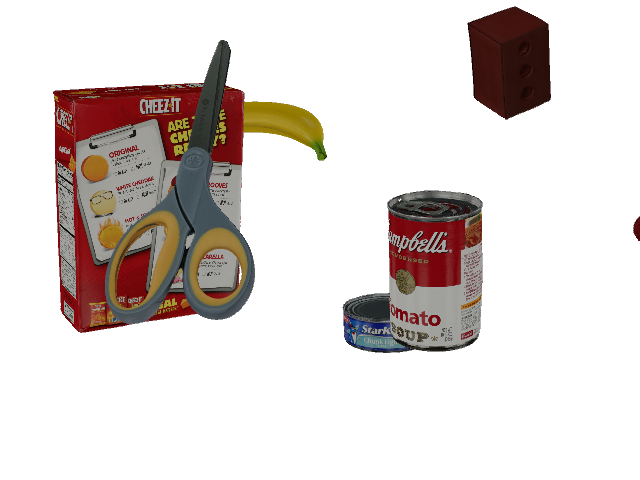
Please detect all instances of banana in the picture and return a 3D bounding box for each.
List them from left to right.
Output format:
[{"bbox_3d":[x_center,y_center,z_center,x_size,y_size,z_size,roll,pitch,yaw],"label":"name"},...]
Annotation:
[{"bbox_3d":[-0.078,-0.137,1.256,0.198,0.037,0.069,8,40,18],"label":"banana"}]

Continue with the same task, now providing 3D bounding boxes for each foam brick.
[{"bbox_3d":[0.169,-0.159,0.950,0.053,0.078,0.051,-24,38,-16],"label":"foam brick"}]

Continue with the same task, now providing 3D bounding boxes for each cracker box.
[{"bbox_3d":[-0.159,-0.034,0.991,0.163,0.214,0.072,-8,19,-30],"label":"cracker box"}]

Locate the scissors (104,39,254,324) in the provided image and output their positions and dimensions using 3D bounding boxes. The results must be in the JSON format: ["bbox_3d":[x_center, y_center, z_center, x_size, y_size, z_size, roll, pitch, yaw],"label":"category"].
[{"bbox_3d":[-0.061,-0.034,0.648,0.096,0.201,0.016,19,-24,16],"label":"scissors"}]

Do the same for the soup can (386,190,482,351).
[{"bbox_3d":[0.083,0.021,0.777,0.068,0.102,0.068,-2,19,0],"label":"soup can"}]

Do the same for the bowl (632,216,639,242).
[{"bbox_3d":[0.417,0.016,1.149,0.162,0.055,0.162,-1,25,0],"label":"bowl"}]

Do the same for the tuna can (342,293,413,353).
[{"bbox_3d":[0.064,0.078,1.019,0.086,0.034,0.086,-2,14,0],"label":"tuna can"}]
